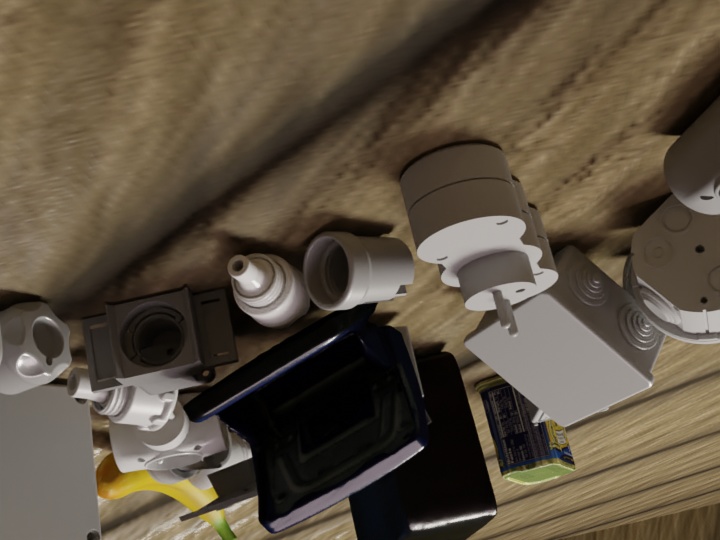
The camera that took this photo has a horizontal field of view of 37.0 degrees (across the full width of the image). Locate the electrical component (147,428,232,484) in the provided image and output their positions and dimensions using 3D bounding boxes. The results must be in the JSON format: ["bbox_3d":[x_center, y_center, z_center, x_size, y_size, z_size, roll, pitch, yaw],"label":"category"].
[{"bbox_3d":[-0.133,0.137,0.827,0.055,0.045,0.045,-23,157,28],"label":"electrical component"}]

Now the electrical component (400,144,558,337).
[{"bbox_3d":[0.066,-0.003,0.537,0.052,0.073,0.138,-18,159,15],"label":"electrical component"}]

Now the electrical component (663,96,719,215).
[{"bbox_3d":[0.194,-0.063,0.499,0.079,0.044,0.077,-6,159,-16],"label":"electrical component"}]

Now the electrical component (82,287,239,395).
[{"bbox_3d":[-0.109,0.042,0.599,0.081,0.042,0.063,-12,163,0],"label":"electrical component"}]

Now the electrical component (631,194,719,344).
[{"bbox_3d":[0.193,-0.003,0.607,0.080,0.080,0.051,-18,154,13],"label":"electrical component"}]

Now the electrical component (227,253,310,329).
[{"bbox_3d":[-0.050,0.007,0.552,0.035,0.035,0.061,-18,157,13],"label":"electrical component"}]

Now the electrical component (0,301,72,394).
[{"bbox_3d":[-0.184,0.044,0.555,0.062,0.043,0.043,-21,158,24],"label":"electrical component"}]

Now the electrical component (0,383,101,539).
[{"bbox_3d":[-0.219,0.124,0.652,0.056,0.108,0.109,-24,157,34],"label":"electrical component"}]

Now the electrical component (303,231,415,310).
[{"bbox_3d":[0.000,0.000,0.557,0.046,0.040,0.040,-2,157,-42],"label":"electrical component"}]

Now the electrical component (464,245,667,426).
[{"bbox_3d":[0.128,0.041,0.665,0.100,0.048,0.100,40,143,-7],"label":"electrical component"}]

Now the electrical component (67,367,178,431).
[{"bbox_3d":[-0.145,0.071,0.650,0.062,0.048,0.048,12,149,-36],"label":"electrical component"}]

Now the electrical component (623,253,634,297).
[{"bbox_3d":[0.201,0.007,0.673,0.047,0.055,0.055,-6,159,-27],"label":"electrical component"}]

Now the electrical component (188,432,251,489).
[{"bbox_3d":[-0.112,0.152,0.882,0.048,0.048,0.062,-30,161,38],"label":"electrical component"}]

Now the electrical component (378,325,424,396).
[{"bbox_3d":[-0.001,0.073,0.719,0.050,0.055,0.089,-3,158,-23],"label":"electrical component"}]

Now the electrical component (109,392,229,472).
[{"bbox_3d":[-0.137,0.110,0.753,0.077,0.044,0.079,-12,159,-2],"label":"electrical component"}]

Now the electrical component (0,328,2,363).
[{"bbox_3d":[-0.221,0.032,0.488,0.095,0.053,0.059,-19,159,17],"label":"electrical component"}]

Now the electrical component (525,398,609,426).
[{"bbox_3d":[0.156,0.076,0.813,0.062,0.061,0.096,-12,160,-3],"label":"electrical component"}]
